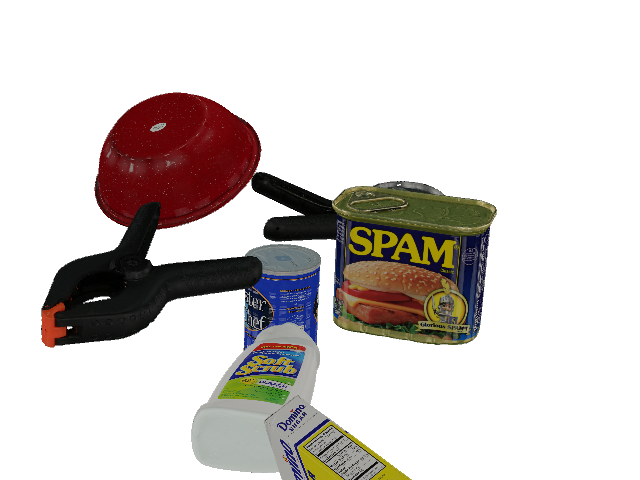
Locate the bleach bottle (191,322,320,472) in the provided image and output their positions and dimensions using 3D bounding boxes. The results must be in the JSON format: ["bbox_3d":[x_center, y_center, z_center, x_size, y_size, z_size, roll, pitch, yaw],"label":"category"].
[{"bbox_3d":[-0.058,0.148,1.112,0.102,0.068,0.250,6,20,5],"label":"bleach bottle"}]

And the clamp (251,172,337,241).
[{"bbox_3d":[0.022,-0.018,1.191,0.210,0.036,0.164,15,21,-7],"label":"clamp"}]

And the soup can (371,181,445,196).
[{"bbox_3d":[0.069,0.009,0.907,0.068,0.102,0.068,2,26,-1],"label":"soup can"}]

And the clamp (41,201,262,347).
[{"bbox_3d":[-0.141,0.023,0.783,0.171,0.039,0.120,-21,38,-40],"label":"clamp"}]

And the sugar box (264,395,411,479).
[{"bbox_3d":[0.031,0.205,0.848,0.048,0.093,0.176,-36,42,-28],"label":"sugar box"}]

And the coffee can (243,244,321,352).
[{"bbox_3d":[-0.053,0.087,1.447,0.103,0.140,0.103,2,20,-1],"label":"coffee can"}]

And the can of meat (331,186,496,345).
[{"bbox_3d":[0.058,0.016,0.691,0.102,0.084,0.057,8,22,16],"label":"can of meat"}]

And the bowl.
[{"bbox_3d":[-0.139,-0.085,0.971,0.162,0.162,0.055,0,-43,19],"label":"bowl"}]
